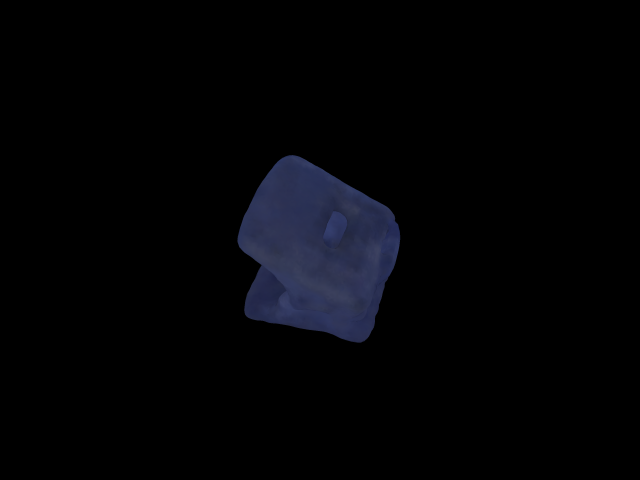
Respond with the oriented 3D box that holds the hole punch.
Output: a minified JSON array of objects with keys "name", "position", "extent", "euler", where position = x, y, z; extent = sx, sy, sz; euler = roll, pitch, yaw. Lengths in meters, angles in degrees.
[{"name":"hole punch","position":[0.004,0.001,0.400],"extent":[0.101,0.091,0.109],"euler":[10,43,11]}]
